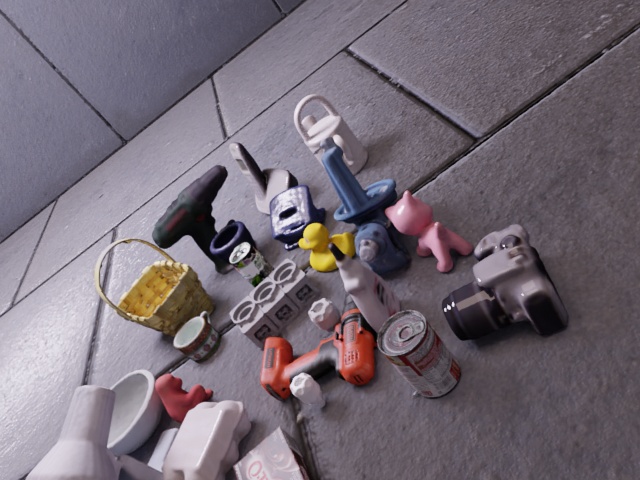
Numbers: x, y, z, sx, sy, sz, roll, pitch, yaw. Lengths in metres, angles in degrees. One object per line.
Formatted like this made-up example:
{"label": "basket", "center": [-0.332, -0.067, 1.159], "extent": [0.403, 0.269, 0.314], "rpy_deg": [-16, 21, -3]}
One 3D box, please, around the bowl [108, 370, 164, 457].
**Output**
{"label": "bowl", "center": [-0.340, 0.324, 1.033], "extent": [0.167, 0.075, 0.167], "rpy_deg": [-28, 32, 20]}

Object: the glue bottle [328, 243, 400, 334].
{"label": "glue bottle", "center": [0.061, 0.065, 0.835], "extent": [0.037, 0.173, 0.078], "rpy_deg": [-25, 33, 23]}

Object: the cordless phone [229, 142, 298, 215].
{"label": "cordless phone", "center": [-0.130, -0.146, 1.313], "extent": [0.147, 0.185, 0.094], "rpy_deg": [8, 54, 52]}

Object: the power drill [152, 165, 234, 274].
{"label": "power drill", "center": [-0.242, -0.032, 1.262], "extent": [0.229, 0.209, 0.075], "rpy_deg": [-34, 31, 10]}

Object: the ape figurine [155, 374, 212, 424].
{"label": "ape figurine", "center": [-0.244, 0.265, 0.987], "extent": [0.077, 0.092, 0.076], "rpy_deg": [2, 50, 49]}

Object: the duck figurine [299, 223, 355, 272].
{"label": "duck figurine", "center": [0.010, 0.004, 1.060], "extent": [0.104, 0.086, 0.077], "rpy_deg": [-22, 35, 28]}

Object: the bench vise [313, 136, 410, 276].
{"label": "bench vise", "center": [0.075, -0.063, 0.942], "extent": [0.121, 0.220, 0.207], "rpy_deg": [-36, 30, 7]}

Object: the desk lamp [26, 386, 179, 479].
{"label": "desk lamp", "center": [-0.305, 0.328, 0.851], "extent": [0.117, 0.214, 0.203], "rpy_deg": [-20, 36, 31]}

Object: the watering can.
{"label": "watering can", "center": [0.010, -0.232, 1.263], "extent": [0.172, 0.194, 0.101], "rpy_deg": [7, 53, 51]}

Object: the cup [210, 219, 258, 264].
{"label": "cup", "center": [-0.174, 0.014, 1.239], "extent": [0.091, 0.095, 0.117], "rpy_deg": [-30, 32, 16]}

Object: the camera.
{"label": "camera", "center": [0.222, 0.059, 0.737], "extent": [0.136, 0.101, 0.143], "rpy_deg": [-29, 32, 18]}

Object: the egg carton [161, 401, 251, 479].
{"label": "egg carton", "center": [-0.170, 0.314, 0.863], "extent": [0.107, 0.070, 0.150], "rpy_deg": [-16, 38, 35]}

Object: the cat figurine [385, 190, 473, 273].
{"label": "cat figurine", "center": [0.162, -0.024, 0.897], "extent": [0.067, 0.118, 0.127], "rpy_deg": [-43, 30, -5]}

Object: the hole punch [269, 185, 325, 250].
{"label": "hole punch", "center": [-0.051, -0.048, 1.190], "extent": [0.108, 0.091, 0.101], "rpy_deg": [-23, 34, 27]}
